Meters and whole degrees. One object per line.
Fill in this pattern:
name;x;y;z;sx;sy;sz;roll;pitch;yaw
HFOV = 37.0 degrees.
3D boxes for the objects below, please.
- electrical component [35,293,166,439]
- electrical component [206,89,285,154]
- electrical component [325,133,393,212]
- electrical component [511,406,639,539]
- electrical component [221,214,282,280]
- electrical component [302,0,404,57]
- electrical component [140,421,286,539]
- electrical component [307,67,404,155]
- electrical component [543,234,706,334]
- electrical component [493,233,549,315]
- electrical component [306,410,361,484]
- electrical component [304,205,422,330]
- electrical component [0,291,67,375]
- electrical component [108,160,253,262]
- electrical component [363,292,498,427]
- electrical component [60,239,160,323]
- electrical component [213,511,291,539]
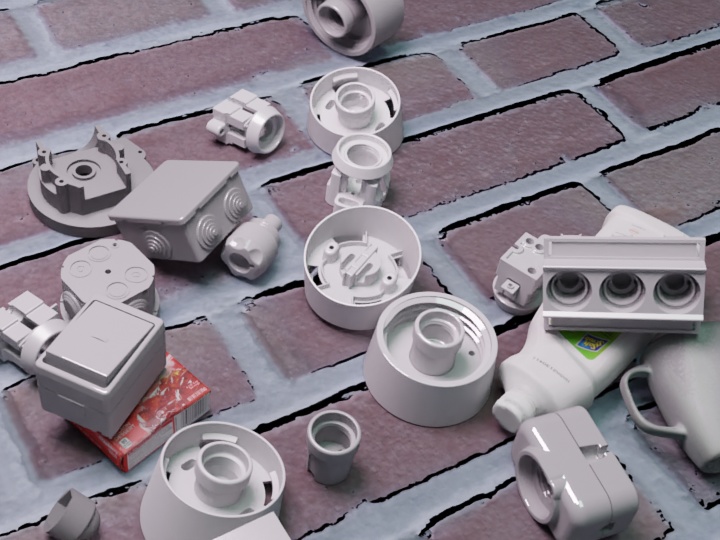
electrical component;-0.186;0.062;0.791;0.062;0.061;0.096;21;47;12
electrical component;-0.107;-0.143;1.052;0.055;0.048;0.066;27;48;26
electrical component;0.000;-0.091;1.013;0.058;0.057;0.078;18;47;7
electrical component;0.156;0.156;0.809;0.059;0.053;0.095;-12;50;-20
electrical component;-0.091;-0.025;0.944;0.043;0.043;0.062;24;47;13
electrical component;-0.013;-0.282;1.159;0.108;0.108;0.060;31;56;19
electrical component;-0.104;0.159;0.772;0.099;0.064;0.099;13;35;-9
electrical component;-0.004;-0.154;1.083;0.099;0.064;0.099;0;59;0
electrical component;0.209;0.007;0.858;0.121;0.078;0.063;1;22;12
electrical component;0.144;0.007;0.945;0.048;0.055;0.066;33;50;20
electrical component;-0.021;0.134;0.805;0.040;0.046;0.040;5;47;-5
electrical component;0.000;0.000;0.922;0.099;0.064;0.099;5;46;-5
electrical component;-0.256;0.053;0.842;0.055;0.048;0.066;28;48;26
electrical component;-0.153;-0.051;0.934;0.100;0.048;0.099;5;40;34
electrical component;0.060;0.066;0.873;0.108;0.060;0.108;5;47;-5
electrical component;-0.205;0.018;0.879;0.080;0.051;0.080;5;47;-5
electrical component;-0.112;0.246;0.674;0.186;0.060;0.105;-20;54;-26
